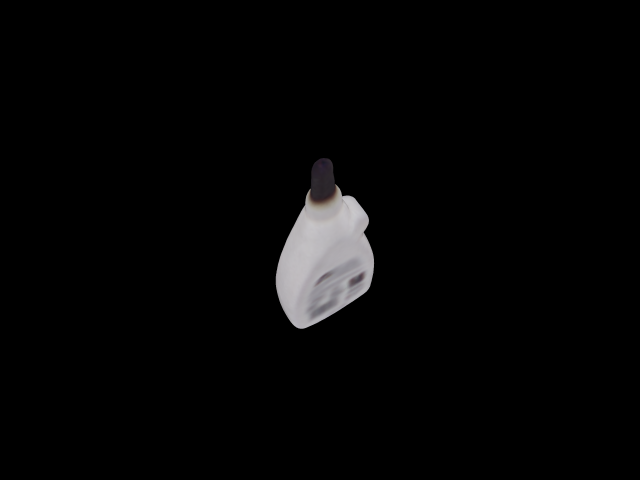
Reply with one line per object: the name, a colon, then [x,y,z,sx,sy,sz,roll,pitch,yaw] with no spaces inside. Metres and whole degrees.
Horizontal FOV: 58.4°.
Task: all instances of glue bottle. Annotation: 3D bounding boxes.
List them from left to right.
glue bottle: [0.004,0.001,0.400,0.078,0.173,0.037,-28,62,-16]
